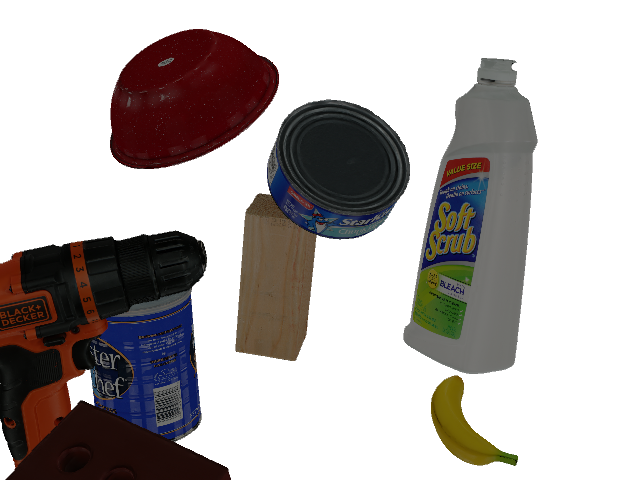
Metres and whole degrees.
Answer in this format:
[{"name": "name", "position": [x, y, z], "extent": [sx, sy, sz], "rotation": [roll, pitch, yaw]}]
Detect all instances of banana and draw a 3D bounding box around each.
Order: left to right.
[{"name": "banana", "position": [0.167, 0.217, 1.280], "extent": [0.069, 0.037, 0.198], "rotation": [10, 20, -17]}]

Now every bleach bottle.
[{"name": "bleach bottle", "position": [0.127, -0.024, 0.880], "extent": [0.067, 0.251, 0.103], "rotation": [-4, 16, -32]}]

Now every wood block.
[{"name": "wood block", "position": [-0.060, 0.050, 1.481], "extent": [0.090, 0.206, 0.090], "rotation": [8, 22, 6]}]

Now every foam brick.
[{"name": "foam brick", "position": [-0.078, 0.112, 0.431], "extent": [0.078, 0.051, 0.052], "rotation": [19, 44, 24]}]

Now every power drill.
[{"name": "power drill", "position": [-0.154, 0.088, 0.707], "extent": [0.184, 0.188, 0.057], "rotation": [-11, 26, -6]}]

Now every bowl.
[{"name": "bowl", "position": [-0.119, -0.132, 0.910], "extent": [0.162, 0.055, 0.162], "rotation": [-17, 37, 13]}]

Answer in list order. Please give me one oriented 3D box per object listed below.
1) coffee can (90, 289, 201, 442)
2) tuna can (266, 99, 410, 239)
[{"name": "coffee can", "position": [-0.168, 0.110, 1.013], "extent": [0.103, 0.140, 0.103], "rotation": [-2, 19, 1]}, {"name": "tuna can", "position": [0.010, -0.044, 0.665], "extent": [0.086, 0.086, 0.034], "rotation": [0, -31, -19]}]
